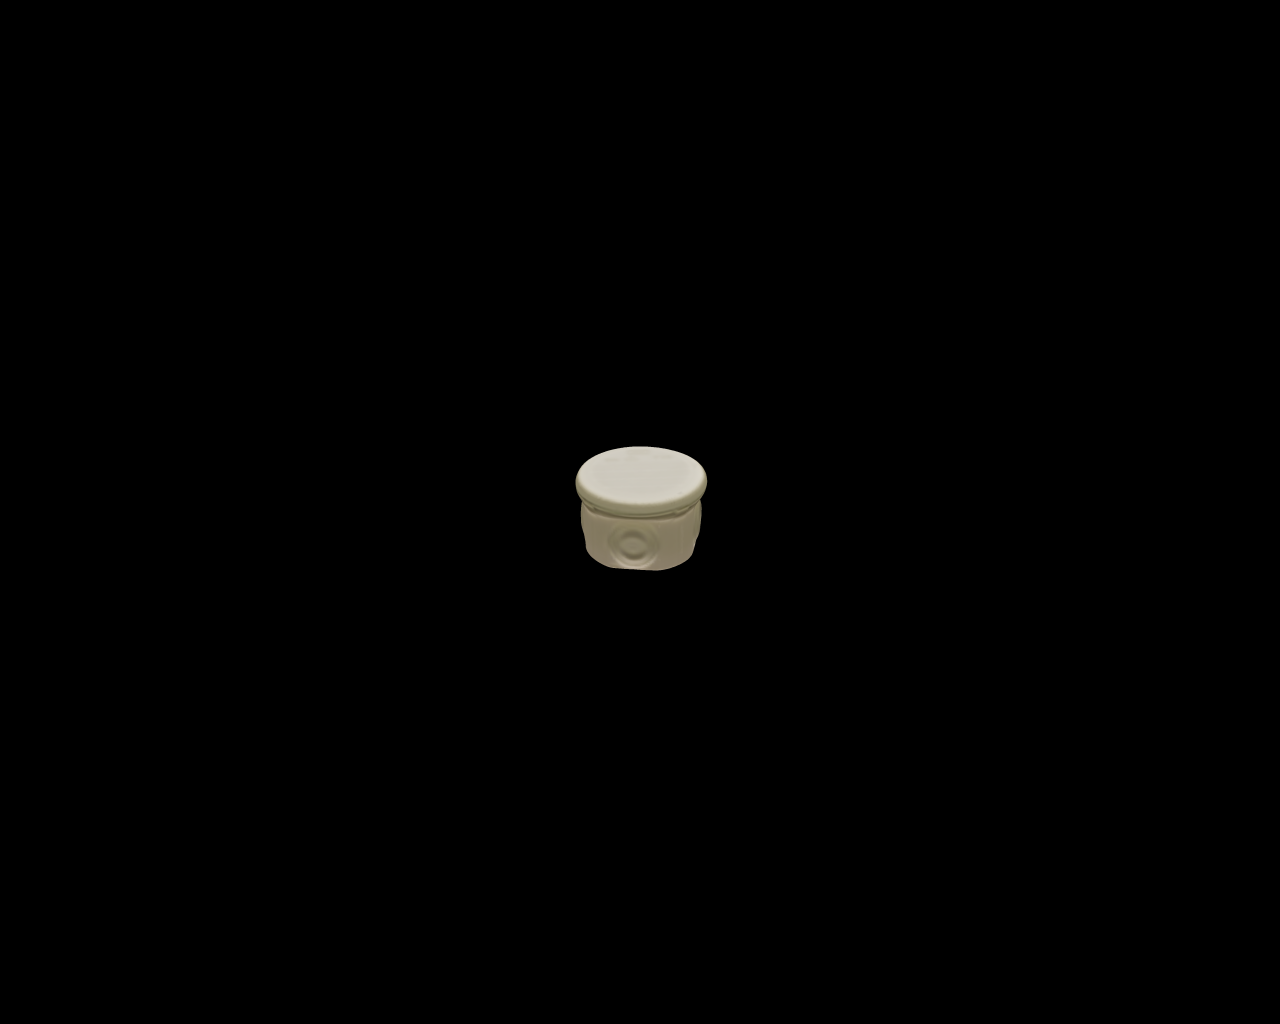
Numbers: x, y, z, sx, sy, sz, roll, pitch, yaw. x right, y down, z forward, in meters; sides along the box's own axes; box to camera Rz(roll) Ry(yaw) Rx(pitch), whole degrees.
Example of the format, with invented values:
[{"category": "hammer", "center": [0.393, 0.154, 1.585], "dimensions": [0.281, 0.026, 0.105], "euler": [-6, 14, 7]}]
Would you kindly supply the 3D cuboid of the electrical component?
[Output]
[{"category": "electrical component", "center": [0.001, -0.003, 0.650], "dimensions": [0.080, 0.050, 0.080], "euler": [0, 30, 0]}]
